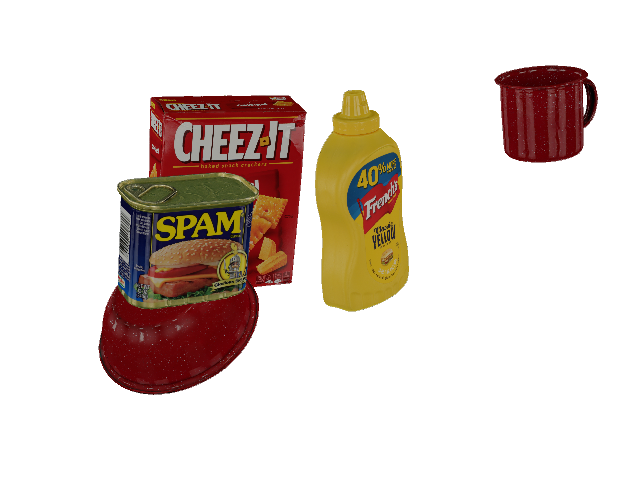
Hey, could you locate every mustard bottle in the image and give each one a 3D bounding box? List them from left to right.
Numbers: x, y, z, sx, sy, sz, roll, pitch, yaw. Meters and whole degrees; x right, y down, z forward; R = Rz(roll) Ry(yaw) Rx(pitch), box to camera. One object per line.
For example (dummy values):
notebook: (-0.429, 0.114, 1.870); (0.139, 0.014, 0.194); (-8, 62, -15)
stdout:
mustard bottle: (0.036, -0.040, 0.956); (0.058, 0.192, 0.096); (14, 28, 40)

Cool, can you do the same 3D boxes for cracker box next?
cracker box: (-0.107, -0.050, 1.197); (0.164, 0.214, 0.072); (-4, 24, -21)

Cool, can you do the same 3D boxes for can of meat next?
can of meat: (-0.101, 0.000, 0.800); (0.101, 0.084, 0.058); (-7, 26, -29)

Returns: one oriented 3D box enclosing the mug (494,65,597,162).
mug: (0.238, -0.133, 1.103); (0.117, 0.081, 0.093); (-18, 23, -27)

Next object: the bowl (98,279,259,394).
bowl: (-0.142, 0.064, 0.999); (0.162, 0.162, 0.055); (0, -43, 21)
